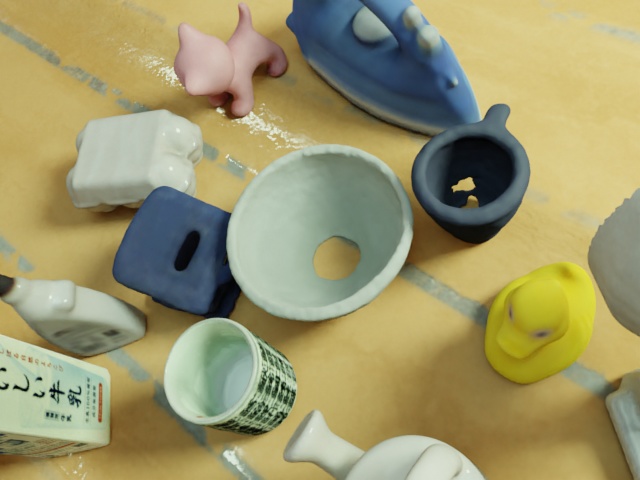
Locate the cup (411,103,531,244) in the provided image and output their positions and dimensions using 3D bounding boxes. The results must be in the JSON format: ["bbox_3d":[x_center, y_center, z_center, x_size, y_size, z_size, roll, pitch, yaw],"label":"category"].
[{"bbox_3d":[0.134,-0.048,0.489,0.091,0.095,0.118,20,74,25],"label":"cup"}]

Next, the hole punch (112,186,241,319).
[{"bbox_3d":[-0.123,0.013,0.545,0.100,0.091,0.109,14,71,23],"label":"hole punch"}]

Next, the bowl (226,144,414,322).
[{"bbox_3d":[0.005,0.002,0.519,0.167,0.075,0.167,-7,65,15],"label":"bowl"}]

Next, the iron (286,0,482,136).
[{"bbox_3d":[0.062,-0.208,0.558,0.119,0.142,0.257,-42,61,-4],"label":"iron"}]

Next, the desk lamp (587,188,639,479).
[{"bbox_3d":[0.239,0.082,0.328,0.117,0.214,0.203,-16,63,11],"label":"desk lamp"}]

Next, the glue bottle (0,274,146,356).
[{"bbox_3d":[-0.233,0.061,0.511,0.078,0.173,0.037,-18,62,9],"label":"glue bottle"}]

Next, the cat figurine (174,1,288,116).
[{"bbox_3d":[-0.106,-0.197,0.620,0.067,0.118,0.128,28,77,27],"label":"cat figurine"}]

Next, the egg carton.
[{"bbox_3d":[-0.201,-0.084,0.626,0.150,0.069,0.107,-5,65,16],"label":"egg carton"}]

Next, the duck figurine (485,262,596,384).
[{"bbox_3d":[0.168,0.055,0.436,0.077,0.086,0.104,37,81,28],"label":"duck figurine"}]

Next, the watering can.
[{"bbox_3d":[0.053,0.173,0.357,0.172,0.194,0.101,7,69,20],"label":"watering can"}]
